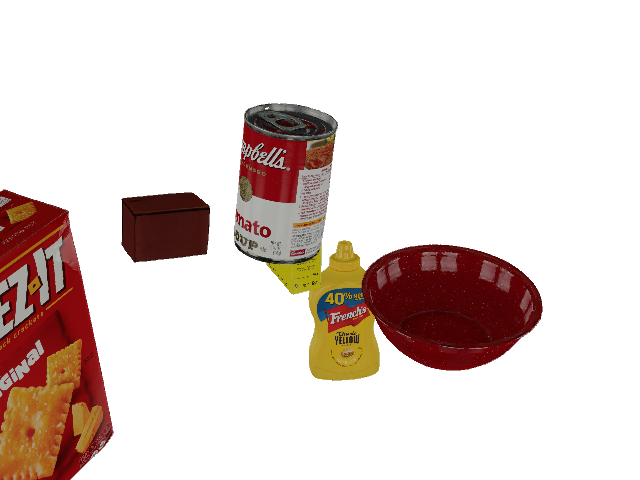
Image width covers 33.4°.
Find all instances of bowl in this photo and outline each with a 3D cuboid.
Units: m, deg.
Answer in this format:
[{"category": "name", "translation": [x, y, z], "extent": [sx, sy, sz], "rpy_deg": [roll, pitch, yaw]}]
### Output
[{"category": "bowl", "translation": [0.115, 0.068, 0.963], "extent": [0.162, 0.055, 0.162], "rpy_deg": [3, 32, -2]}]

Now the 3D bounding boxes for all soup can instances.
[{"category": "soup can", "translation": [-0.027, -0.042, 0.787], "extent": [0.068, 0.102, 0.068], "rpy_deg": [6, 26, -3]}]

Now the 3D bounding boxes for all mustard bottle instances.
[{"category": "mustard bottle", "translation": [0.032, 0.092, 1.441], "extent": [0.096, 0.192, 0.058], "rpy_deg": [-2, 20, -6]}]

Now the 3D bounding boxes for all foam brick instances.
[{"category": "foam brick", "translation": [-0.156, -0.015, 1.068], "extent": [0.078, 0.051, 0.053], "rpy_deg": [-6, 22, -23]}]

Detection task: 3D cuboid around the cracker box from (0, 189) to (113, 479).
[{"category": "cracker box", "translation": [-0.230, 0.099, 0.740], "extent": [0.072, 0.214, 0.164], "rpy_deg": [15, 37, 25]}]

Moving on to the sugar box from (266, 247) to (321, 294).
[{"category": "sugar box", "translation": [-0.034, -0.035, 1.261], "extent": [0.048, 0.176, 0.093], "rpy_deg": [-13, 26, -20]}]
